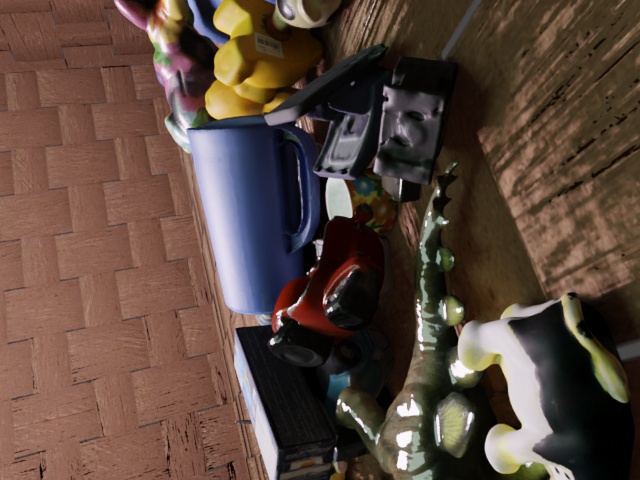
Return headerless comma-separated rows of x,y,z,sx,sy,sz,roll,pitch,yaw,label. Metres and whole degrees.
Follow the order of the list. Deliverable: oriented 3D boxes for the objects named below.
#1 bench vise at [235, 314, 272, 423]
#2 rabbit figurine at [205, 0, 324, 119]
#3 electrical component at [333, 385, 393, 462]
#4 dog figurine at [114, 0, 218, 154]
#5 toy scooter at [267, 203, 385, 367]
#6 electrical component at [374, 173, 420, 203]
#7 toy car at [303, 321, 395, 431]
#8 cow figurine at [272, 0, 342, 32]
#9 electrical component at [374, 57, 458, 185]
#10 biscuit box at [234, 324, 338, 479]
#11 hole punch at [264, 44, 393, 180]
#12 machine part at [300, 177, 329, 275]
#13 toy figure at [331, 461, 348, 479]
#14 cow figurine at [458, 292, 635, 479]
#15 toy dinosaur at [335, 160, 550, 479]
-0.070,0.193,0.913,0.223,0.129,0.240,108,166,-70,bench vise
-0.084,-0.218,0.702,0.173,0.162,0.122,-39,62,46,rabbit figurine
0.025,0.200,0.662,0.058,0.115,0.134,91,160,-44,electrical component
-0.197,-0.249,0.760,0.219,0.109,0.191,59,-157,-61,dog figurine
0.012,0.040,0.519,0.184,0.075,0.135,-47,24,53,toy scooter
0.077,-0.067,0.505,0.094,0.021,0.063,-128,33,-55,electrical component
0.030,0.135,0.623,0.162,0.103,0.109,-116,37,-50,toy car
-0.015,-0.320,0.548,0.127,0.085,0.194,-129,36,-68,cow figurine
0.078,-0.103,0.425,0.119,0.048,0.074,-58,-23,-55,electrical component
-0.046,0.170,0.589,0.203,0.063,0.059,-127,39,-58,biscuit box
0.024,-0.121,0.521,0.092,0.116,0.142,51,171,-16,hole punch
-0.002,-0.002,0.730,0.179,0.056,0.179,171,90,-71,machine part
0.003,0.394,0.882,0.082,0.089,0.180,43,137,52,toy figure
0.150,0.117,0.314,0.098,0.068,0.167,144,114,-64,cow figurine
0.103,0.178,0.448,0.199,0.105,0.471,172,88,-66,toy dinosaur
